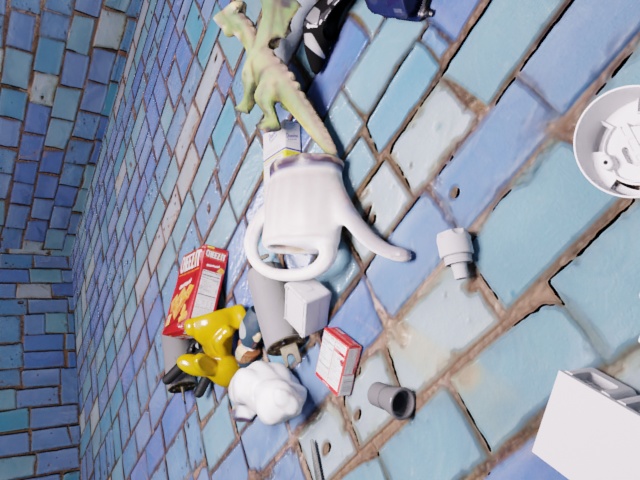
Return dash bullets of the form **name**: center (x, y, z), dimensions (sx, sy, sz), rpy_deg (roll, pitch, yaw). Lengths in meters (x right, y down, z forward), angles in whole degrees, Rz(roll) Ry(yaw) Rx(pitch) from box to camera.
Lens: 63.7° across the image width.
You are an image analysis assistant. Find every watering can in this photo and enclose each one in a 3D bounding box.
- **watering can**: center (0.003, -0.044, 0.867), dimensions (0.346, 0.227, 0.103), rpy_deg (-7, -19, 37)

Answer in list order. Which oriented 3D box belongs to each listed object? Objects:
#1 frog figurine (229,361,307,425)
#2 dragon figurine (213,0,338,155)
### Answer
- **frog figurine**: center (-0.089, 0.264, 0.906), dimensions (0.137, 0.125, 0.156), rpy_deg (21, -33, -4)
- **dragon figurine**: center (-0.081, -0.341, 0.966), dimensions (0.123, 0.237, 0.416), rpy_deg (-23, 45, -32)
